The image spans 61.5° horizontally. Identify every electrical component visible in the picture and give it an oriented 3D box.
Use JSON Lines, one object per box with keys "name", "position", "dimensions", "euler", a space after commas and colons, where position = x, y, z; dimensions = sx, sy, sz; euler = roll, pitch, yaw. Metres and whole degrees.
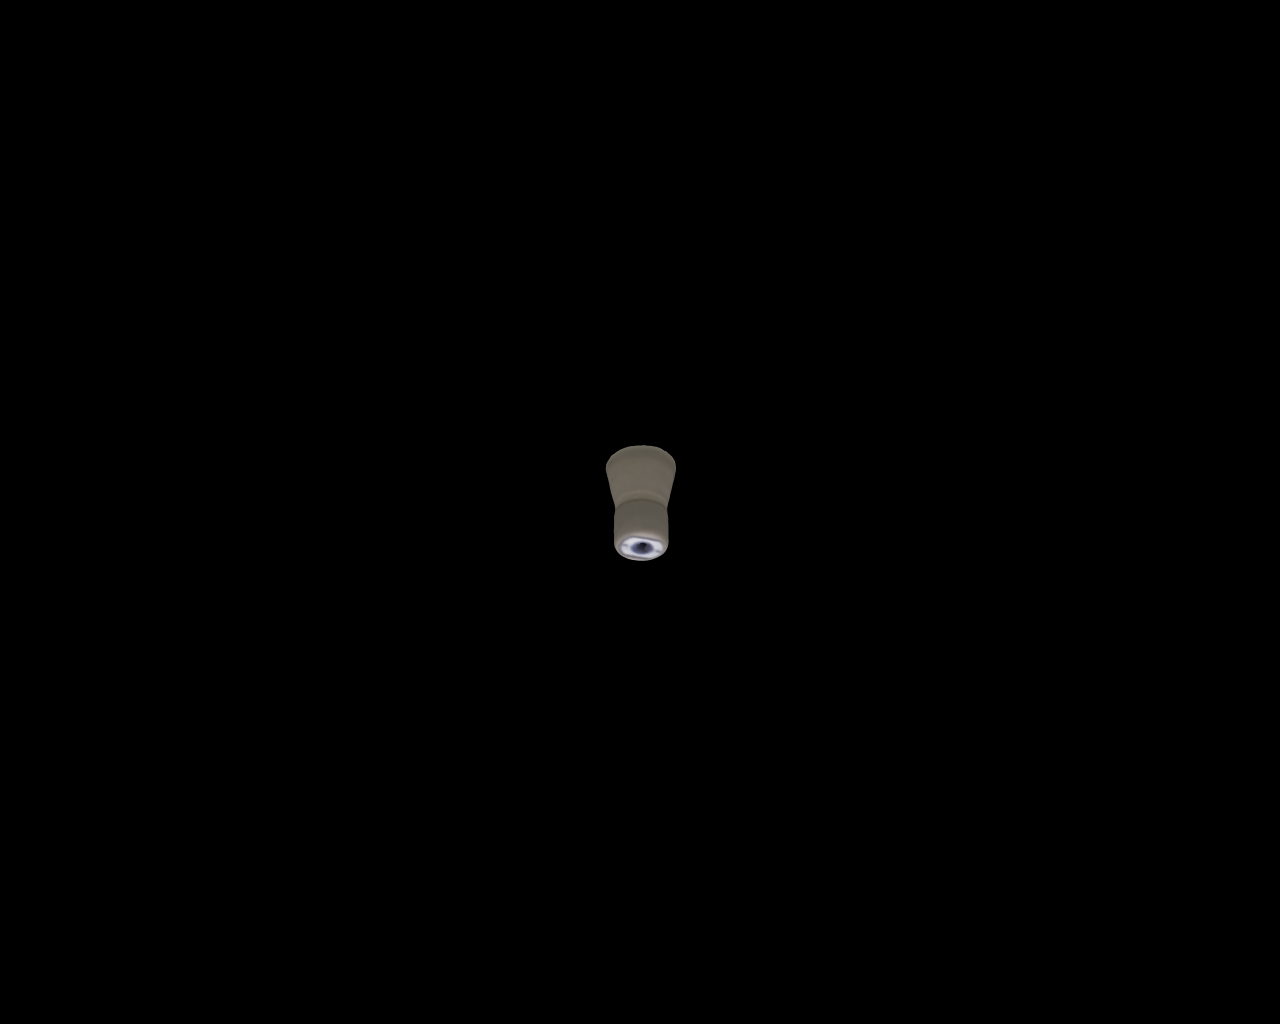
{"name": "electrical component", "position": [0.001, -0.003, 0.650], "dimensions": [0.044, 0.065, 0.044], "euler": [0, -35, 0]}
